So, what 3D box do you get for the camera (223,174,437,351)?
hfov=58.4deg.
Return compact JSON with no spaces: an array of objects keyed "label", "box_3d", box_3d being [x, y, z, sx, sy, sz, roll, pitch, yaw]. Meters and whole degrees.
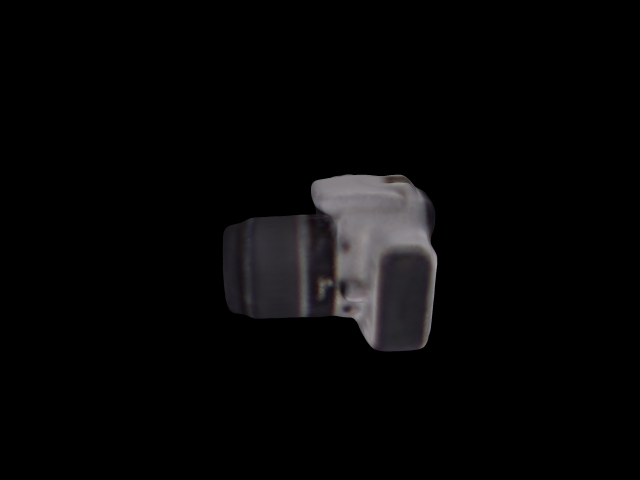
[{"label":"camera","box_3d":[0.004,0.001,0.400,0.137,0.101,0.143,-2,24,-4]}]
